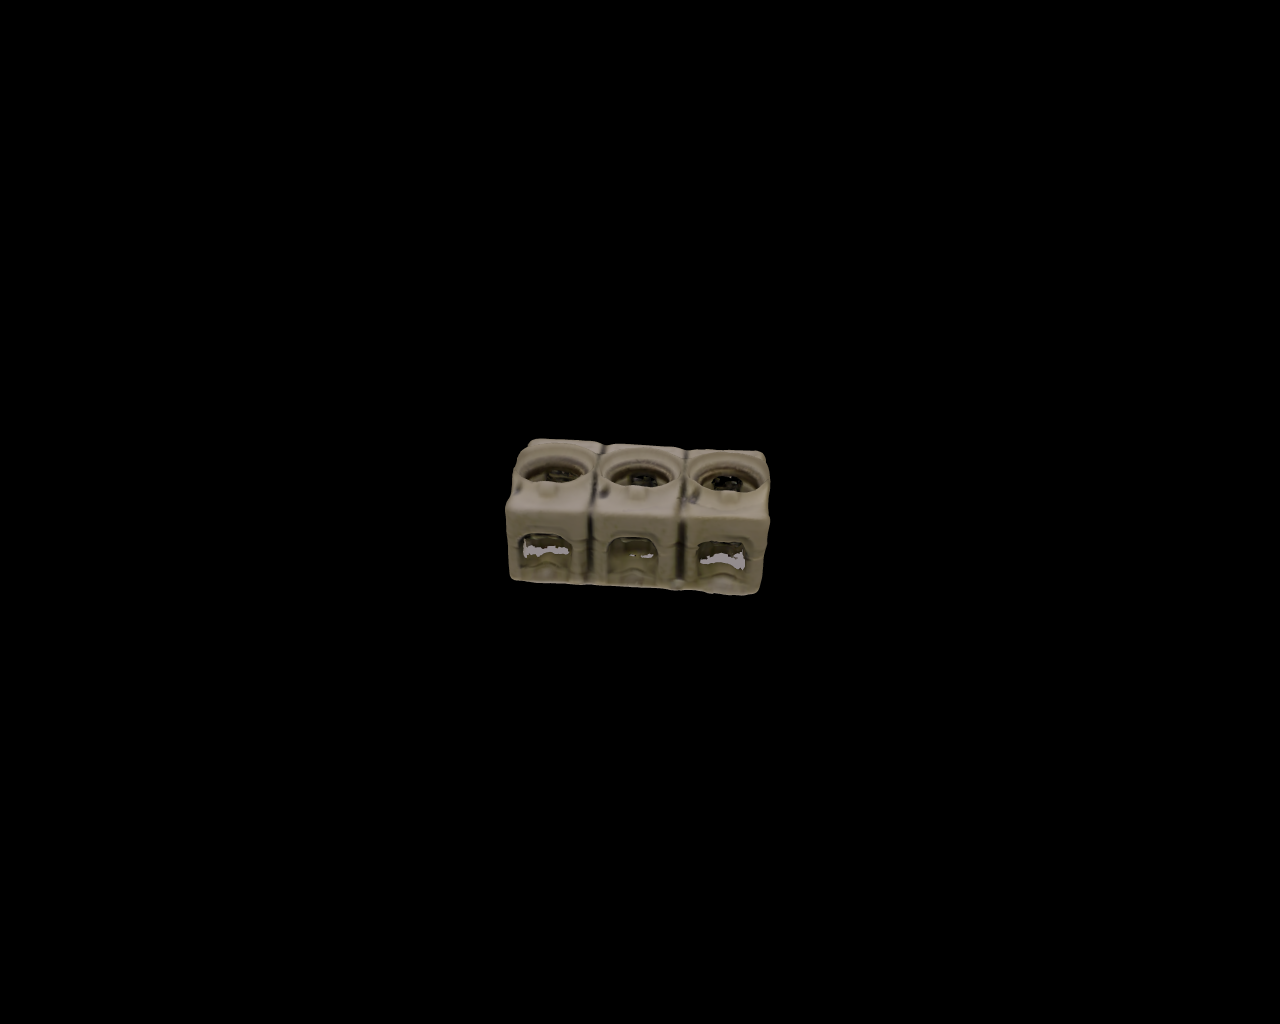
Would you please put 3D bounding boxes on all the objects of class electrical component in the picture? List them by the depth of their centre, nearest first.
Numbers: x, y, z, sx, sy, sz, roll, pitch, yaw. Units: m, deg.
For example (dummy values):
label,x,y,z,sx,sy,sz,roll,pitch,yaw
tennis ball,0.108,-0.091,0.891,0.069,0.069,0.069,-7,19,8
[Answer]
label,x,y,z,sx,sy,sz,roll,pitch,yaw
electrical component,0.001,-0.003,0.650,0.150,0.061,0.090,3,32,5
